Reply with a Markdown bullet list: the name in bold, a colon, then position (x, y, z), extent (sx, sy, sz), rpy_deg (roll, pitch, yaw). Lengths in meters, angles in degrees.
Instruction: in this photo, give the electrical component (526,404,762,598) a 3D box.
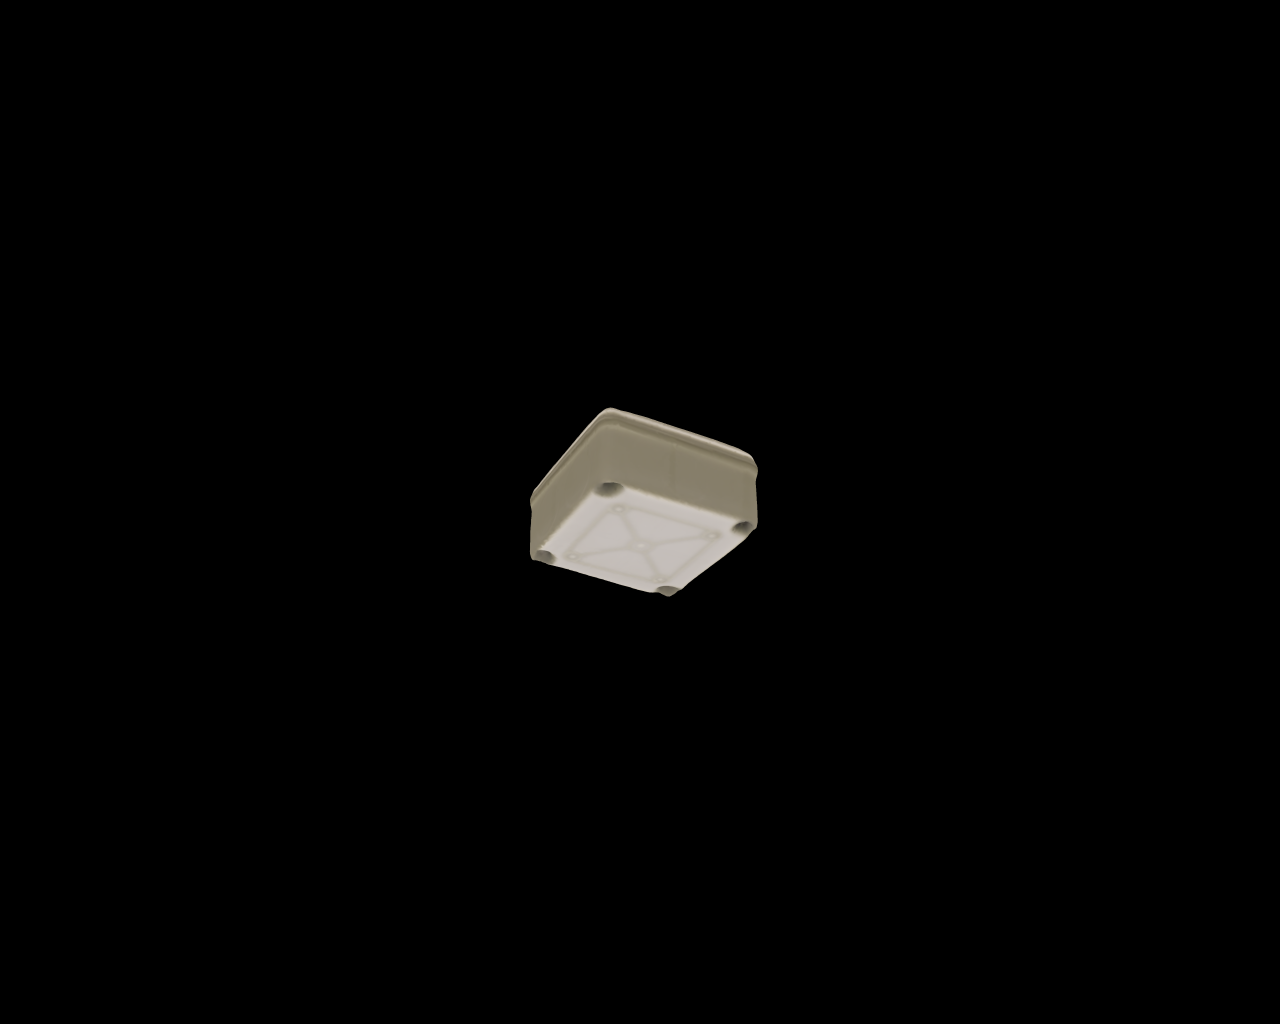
- **electrical component**: position (0.001, -0.003, 0.650), extent (0.109, 0.056, 0.108), rpy_deg (17, -36, -24)
